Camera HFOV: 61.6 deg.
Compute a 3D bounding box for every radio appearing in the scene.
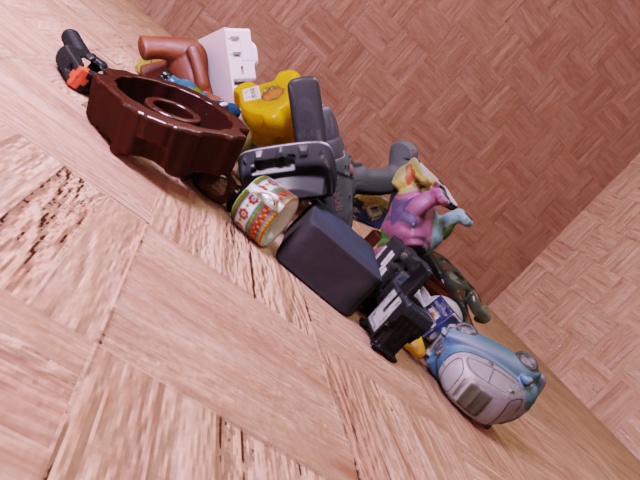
[{"bbox_3d":[0.016,0.017,0.780,0.131,0.073,0.230,41,11,-7],"label":"radio"}]

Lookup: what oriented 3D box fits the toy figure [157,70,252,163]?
[{"bbox_3d":[-0.189,-0.189,0.843,0.180,0.082,0.089,42,-6,-10],"label":"toy figure"}]

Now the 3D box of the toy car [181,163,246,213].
[{"bbox_3d":[-0.147,-0.104,0.732,0.089,0.053,0.202,33,13,-26],"label":"toy car"}]

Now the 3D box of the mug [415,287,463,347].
[{"bbox_3d":[0.192,0.131,0.917,0.109,0.081,0.107,67,20,4],"label":"mug"}]

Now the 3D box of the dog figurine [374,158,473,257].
[{"bbox_3d":[0.135,-0.014,0.932,0.108,0.219,0.192,35,20,-40],"label":"dog figurine"}]

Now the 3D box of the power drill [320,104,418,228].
[{"bbox_3d":[0.078,-0.133,0.973,0.207,0.231,0.086,-15,26,-34],"label":"power drill"}]

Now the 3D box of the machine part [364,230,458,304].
[{"bbox_3d":[0.169,0.079,1.074,0.201,0.087,0.201,34,12,-33],"label":"machine part"}]

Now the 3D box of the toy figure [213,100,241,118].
[{"bbox_3d":[-0.185,-0.177,0.728,0.154,0.057,0.064,13,30,-1],"label":"toy figure"}]

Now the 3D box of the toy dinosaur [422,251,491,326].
[{"bbox_3d":[0.270,0.093,1.226,0.192,0.131,0.405,43,5,-26],"label":"toy dinosaur"}]

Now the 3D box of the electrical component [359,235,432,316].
[{"bbox_3d":[0.102,0.061,0.796,0.058,0.115,0.134,36,10,-6],"label":"electrical component"}]

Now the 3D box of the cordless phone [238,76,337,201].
[{"bbox_3d":[-0.054,-0.146,0.802,0.089,0.147,0.184,-42,125,-81],"label":"cordless phone"}]

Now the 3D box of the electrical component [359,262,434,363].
[{"bbox_3d":[0.108,0.087,0.684,0.047,0.119,0.075,38,7,-21],"label":"electrical component"}]

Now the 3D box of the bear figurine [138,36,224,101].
[{"bbox_3d":[-0.235,-0.253,0.948,0.120,0.132,0.196,133,-57,-67],"label":"bear figurine"}]

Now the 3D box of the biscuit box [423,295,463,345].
[{"bbox_3d":[0.231,0.181,0.842,0.202,0.059,0.063,47,8,-20],"label":"biscuit box"}]

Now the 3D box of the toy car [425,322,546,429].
[{"bbox_3d":[0.222,0.192,0.733,0.162,0.109,0.103,34,26,5],"label":"toy car"}]

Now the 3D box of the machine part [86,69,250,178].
[{"bbox_3d":[-0.172,-0.134,0.615,0.179,0.056,0.179,22,24,-10],"label":"machine part"}]

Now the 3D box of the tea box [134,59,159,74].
[{"bbox_3d":[-0.276,-0.308,1.086,0.169,0.068,0.098,43,10,0],"label":"tea box"}]

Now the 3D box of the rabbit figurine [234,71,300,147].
[{"bbox_3d":[-0.060,-0.177,0.920,0.173,0.122,0.162,80,-13,-52],"label":"rabbit figurine"}]

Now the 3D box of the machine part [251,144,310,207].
[{"bbox_3d":[-0.092,-0.144,1.055,0.243,0.079,0.079,48,11,28],"label":"machine part"}]
